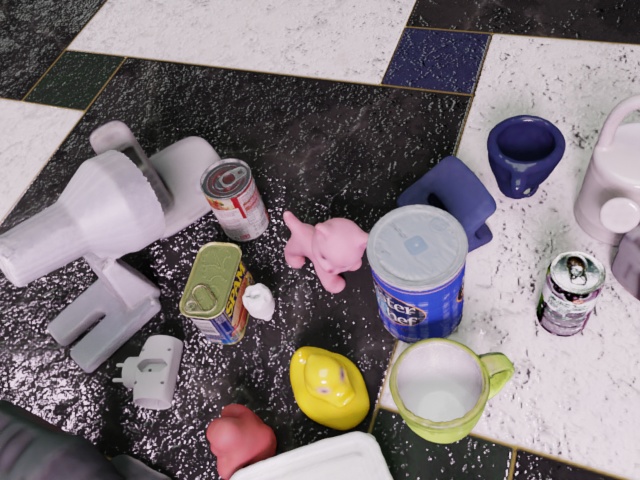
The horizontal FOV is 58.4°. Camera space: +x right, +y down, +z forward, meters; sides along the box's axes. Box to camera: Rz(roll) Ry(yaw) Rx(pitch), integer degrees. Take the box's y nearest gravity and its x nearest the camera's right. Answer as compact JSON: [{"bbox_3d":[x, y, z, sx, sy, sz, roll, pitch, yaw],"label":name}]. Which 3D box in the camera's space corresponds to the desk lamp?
[{"bbox_3d":[-0.269,0.024,0.683,0.117,0.214,0.203,33,68,28],"label":"desk lamp"}]

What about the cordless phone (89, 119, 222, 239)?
[{"bbox_3d":[-0.212,-0.102,0.774,0.148,0.185,0.094,-38,57,-14],"label":"cordless phone"}]

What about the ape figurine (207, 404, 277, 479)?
[{"bbox_3d":[-0.089,0.208,0.597,0.076,0.092,0.078,11,59,18],"label":"ape figurine"}]

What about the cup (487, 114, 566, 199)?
[{"bbox_3d":[0.253,-0.085,0.723,0.091,0.095,0.118,9,59,17],"label":"cup"}]

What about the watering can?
[{"bbox_3d":[0.354,-0.078,0.637,0.100,0.194,0.173,1,57,13],"label":"watering can"}]

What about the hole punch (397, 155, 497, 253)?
[{"bbox_3d":[0.154,-0.033,0.710,0.101,0.091,0.108,-26,55,-7],"label":"hole punch"}]

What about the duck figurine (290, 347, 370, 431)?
[{"bbox_3d":[0.005,0.150,0.621,0.077,0.086,0.104,-39,58,-15],"label":"duck figurine"}]

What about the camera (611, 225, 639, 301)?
[{"bbox_3d":[0.419,0.023,0.613,0.143,0.101,0.136,-25,55,-6],"label":"camera"}]

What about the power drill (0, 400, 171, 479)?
[{"bbox_3d":[-0.217,0.229,0.537,0.229,0.209,0.076,17,61,22],"label":"power drill"}]

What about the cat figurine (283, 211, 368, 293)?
[{"bbox_3d":[0.006,0.003,0.700,0.127,0.118,0.067,29,66,27],"label":"cat figurine"}]
